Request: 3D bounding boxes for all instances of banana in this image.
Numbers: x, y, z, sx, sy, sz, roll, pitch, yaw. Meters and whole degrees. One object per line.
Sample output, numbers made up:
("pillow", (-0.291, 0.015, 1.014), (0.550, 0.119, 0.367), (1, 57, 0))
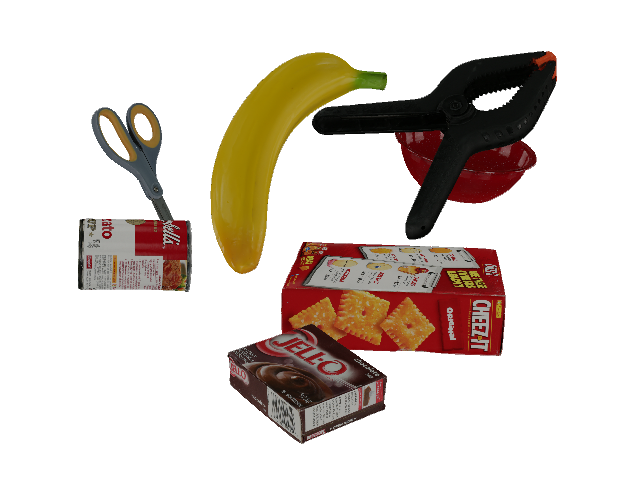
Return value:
("banana", (-0.027, -0.064, 0.682), (0.070, 0.197, 0.037), (24, -35, 15))

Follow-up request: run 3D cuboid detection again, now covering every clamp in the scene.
("clamp", (0.116, -0.093, 0.899), (0.210, 0.165, 0.036), (-25, -37, -6))

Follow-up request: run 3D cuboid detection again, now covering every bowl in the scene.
("bowl", (0.159, -0.086, 1.211), (0.162, 0.055, 0.162), (8, 26, -4))

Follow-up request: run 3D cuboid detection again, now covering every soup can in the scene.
("soup can", (-0.174, 0.014, 0.998), (0.102, 0.068, 0.068), (1, 0, -11))

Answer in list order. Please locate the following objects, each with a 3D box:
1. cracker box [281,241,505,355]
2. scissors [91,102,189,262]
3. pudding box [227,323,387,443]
("cracker box", (0.076, 0.058, 1.092), (0.214, 0.072, 0.164), (2, 16, 6))
("scissors", (-0.184, -0.073, 1.214), (0.016, 0.201, 0.096), (-21, 21, 42))
("pudding box", (-0.012, 0.118, 0.904), (0.089, 0.039, 0.114), (-18, 32, -31))
